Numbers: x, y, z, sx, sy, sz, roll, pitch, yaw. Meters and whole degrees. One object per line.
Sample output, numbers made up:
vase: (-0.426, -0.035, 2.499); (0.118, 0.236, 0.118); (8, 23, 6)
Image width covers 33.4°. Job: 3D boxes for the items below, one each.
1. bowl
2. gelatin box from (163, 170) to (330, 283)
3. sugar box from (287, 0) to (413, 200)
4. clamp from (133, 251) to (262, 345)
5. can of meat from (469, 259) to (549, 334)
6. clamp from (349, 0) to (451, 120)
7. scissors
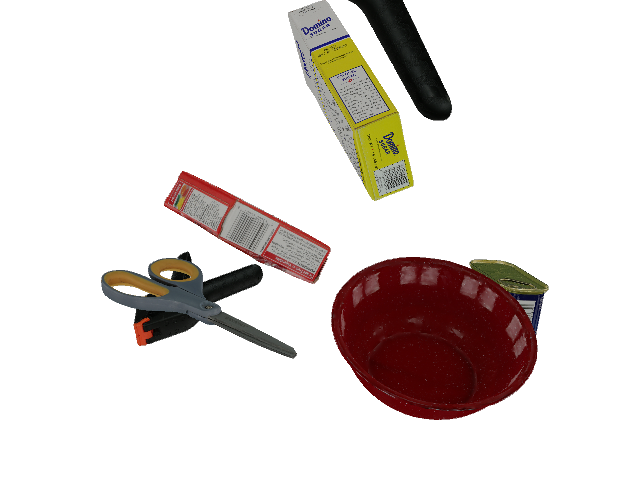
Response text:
bowl: (0.085, 0.087, 0.840); (0.162, 0.055, 0.162); (5, 41, -4)
gelatin box: (-0.047, -0.008, 0.699); (0.089, 0.030, 0.073); (28, 0, -40)
sugar box: (0.026, -0.127, 0.944); (0.048, 0.176, 0.093); (-20, -41, -3)
clamp: (-0.146, 0.065, 1.224); (0.120, 0.039, 0.171); (-1, 31, 26)
can of meat: (0.199, 0.076, 1.168); (0.057, 0.084, 0.102); (2, 16, -21)
clamp: (0.035, -0.187, 0.745); (0.209, 0.164, 0.036); (25, -26, -14)
scissors: (-0.091, 0.052, 0.901); (0.202, 0.016, 0.096); (14, 26, 22)
